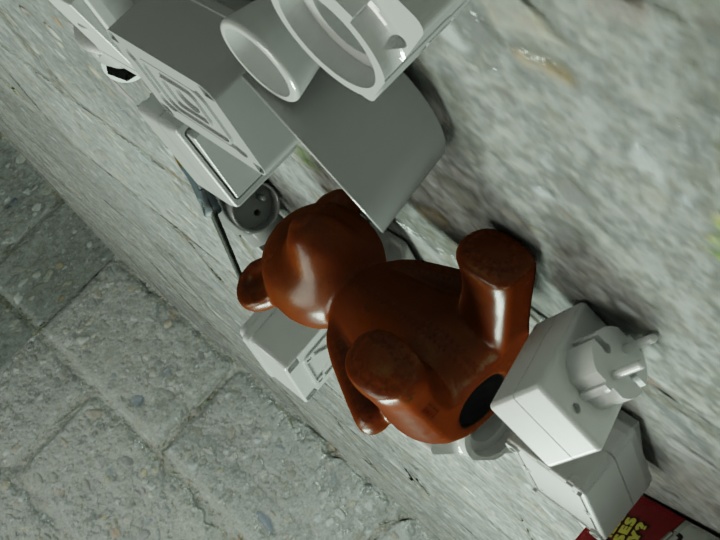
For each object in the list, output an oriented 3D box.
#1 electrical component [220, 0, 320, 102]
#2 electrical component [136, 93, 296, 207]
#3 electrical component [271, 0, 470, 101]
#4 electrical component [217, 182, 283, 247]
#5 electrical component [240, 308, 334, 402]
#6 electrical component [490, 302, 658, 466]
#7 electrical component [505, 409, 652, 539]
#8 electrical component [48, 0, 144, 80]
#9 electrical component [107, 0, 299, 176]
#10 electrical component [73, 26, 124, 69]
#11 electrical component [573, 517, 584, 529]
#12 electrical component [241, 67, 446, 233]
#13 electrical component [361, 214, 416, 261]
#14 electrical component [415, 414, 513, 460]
[{"bbox_3d":[-0.024,-0.105,0.450,0.045,0.055,0.045,41,169,10],"label":"electrical component"},{"bbox_3d":[-0.089,-0.089,0.719,0.061,0.061,0.096,32,164,44],"label":"electrical component"},{"bbox_3d":[0.007,-0.098,0.367,0.050,0.055,0.089,44,169,-3],"label":"electrical component"},{"bbox_3d":[-0.092,-0.047,0.926,0.079,0.044,0.077,49,167,-26],"label":"electrical component"},{"bbox_3d":[-0.039,0.046,0.922,0.056,0.108,0.108,37,167,19],"label":"electrical component"},{"bbox_3d":[0.116,0.051,0.536,0.047,0.065,0.077,45,140,-10],"label":"electrical component"},{"bbox_3d":[0.144,0.121,0.683,0.062,0.061,0.096,34,165,37],"label":"electrical component"},{"bbox_3d":[-0.143,-0.159,0.651,0.062,0.061,0.096,33,165,42],"label":"electrical component"},{"bbox_3d":[-0.078,-0.114,0.604,0.113,0.057,0.078,34,166,39],"label":"electrical component"},{"bbox_3d":[-0.175,-0.166,0.778,0.048,0.048,0.062,40,173,17],"label":"electrical component"},{"bbox_3d":[0.196,0.202,0.856,0.046,0.040,0.040,49,169,3],"label":"electrical component"},{"bbox_3d":[-0.009,-0.068,0.512,0.099,0.064,0.099,42,168,10],"label":"electrical component"},{"bbox_3d":[0.000,0.000,0.756,0.095,0.053,0.059,34,165,39],"label":"electrical component"},{"bbox_3d":[0.078,0.100,0.763,0.089,0.050,0.056,7,-165,-37],"label":"electrical component"}]
